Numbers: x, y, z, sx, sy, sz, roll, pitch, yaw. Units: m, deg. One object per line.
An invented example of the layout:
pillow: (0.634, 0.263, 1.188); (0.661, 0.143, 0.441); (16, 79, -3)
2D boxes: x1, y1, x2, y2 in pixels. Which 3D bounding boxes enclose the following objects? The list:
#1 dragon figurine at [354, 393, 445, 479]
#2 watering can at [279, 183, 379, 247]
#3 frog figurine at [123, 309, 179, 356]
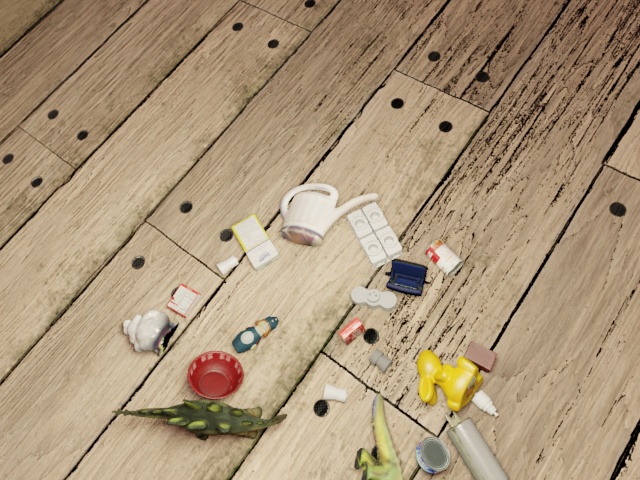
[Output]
dragon figurine: (0.211, 0.631, 1.330); (0.243, 0.120, 0.419); (18, 62, -1)
watering can: (0.005, -0.084, 1.662); (0.348, 0.102, 0.228); (7, 65, 31)
frog figurine: (-0.544, 0.277, 1.604); (0.160, 0.122, 0.137); (22, 91, 7)
